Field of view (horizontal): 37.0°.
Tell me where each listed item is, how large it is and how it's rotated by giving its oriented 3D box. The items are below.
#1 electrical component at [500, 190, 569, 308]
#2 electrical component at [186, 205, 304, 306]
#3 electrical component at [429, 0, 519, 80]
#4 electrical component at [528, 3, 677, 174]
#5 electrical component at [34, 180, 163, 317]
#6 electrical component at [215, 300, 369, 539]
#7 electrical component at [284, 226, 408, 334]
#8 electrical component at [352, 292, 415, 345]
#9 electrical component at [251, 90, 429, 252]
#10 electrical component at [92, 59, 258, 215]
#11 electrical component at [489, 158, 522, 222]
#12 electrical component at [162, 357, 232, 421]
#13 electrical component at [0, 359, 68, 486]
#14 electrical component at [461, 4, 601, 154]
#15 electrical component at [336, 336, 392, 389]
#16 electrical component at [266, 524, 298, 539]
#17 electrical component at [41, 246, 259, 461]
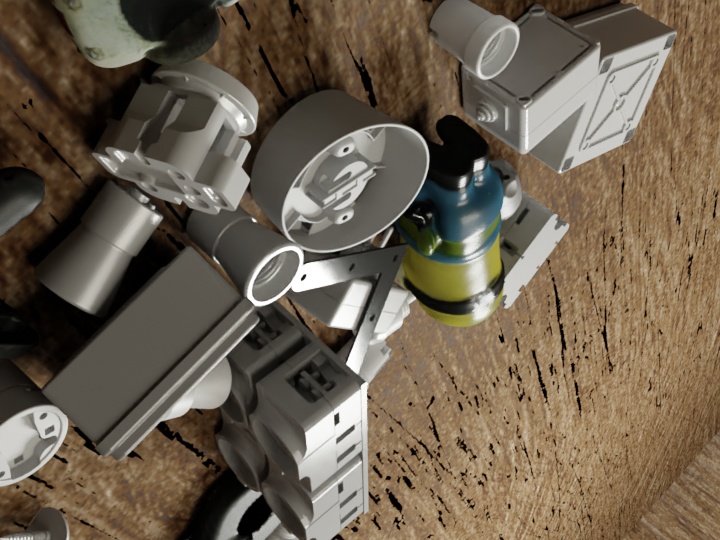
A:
[{"bbox_3d":[0.124,-0.022,0.916,0.089,0.056,0.050,-54,152,7],"label":"electrical component"},{"bbox_3d":[-0.070,-0.015,0.627,0.044,0.065,0.044,-36,150,-25],"label":"electrical component"},{"bbox_3d":[0.073,-0.151,0.692,0.040,0.046,0.040,-36,149,-25],"label":"electrical component"},{"bbox_3d":[0.185,-0.145,0.853,0.109,0.056,0.108,-25,144,-39],"label":"electrical component"},{"bbox_3d":[-0.134,-0.014,0.563,0.065,0.044,0.044,-55,152,0],"label":"electrical component"},{"bbox_3d":[-0.052,0.115,0.769,0.060,0.105,0.186,-36,150,-24],"label":"electrical component"},{"bbox_3d":[0.000,0.000,0.769,0.083,0.047,0.075,13,109,-60],"label":"electrical component"},{"bbox_3d":[0.022,0.032,0.854,0.061,0.035,0.035,-33,148,-33],"label":"electrical component"},{"bbox_3d":[-0.015,-0.059,0.656,0.099,0.064,0.099,-36,149,-26],"label":"electrical component"},{"bbox_3d":[-0.086,-0.068,0.536,0.057,0.078,0.058,-66,156,-16],"label":"electrical component"},{"bbox_3d":[0.108,-0.059,0.861,0.043,0.043,0.062,-47,154,-7],"label":"electrical component"},{"bbox_3d":[-0.117,0.071,0.687,0.055,0.045,0.045,-7,130,-52],"label":"electrical component"},{"bbox_3d":[-0.195,0.080,0.580,0.055,0.047,0.055,-36,149,-26],"label":"electrical component"},{"bbox_3d":[0.117,-0.129,0.766,0.096,0.062,0.061,-41,151,-18],"label":"electrical component"},{"bbox_3d":[-0.001,0.074,0.868,0.046,0.040,0.040,-47,153,-21],"label":"electrical component"},{"bbox_3d":[-0.074,0.240,0.963,0.040,0.040,0.078,3,122,-57],"label":"electrical component"},{"bbox_3d":[-0.115,0.045,0.597,0.108,0.056,0.109,-46,-176,-10],"label":"electrical component"}]
